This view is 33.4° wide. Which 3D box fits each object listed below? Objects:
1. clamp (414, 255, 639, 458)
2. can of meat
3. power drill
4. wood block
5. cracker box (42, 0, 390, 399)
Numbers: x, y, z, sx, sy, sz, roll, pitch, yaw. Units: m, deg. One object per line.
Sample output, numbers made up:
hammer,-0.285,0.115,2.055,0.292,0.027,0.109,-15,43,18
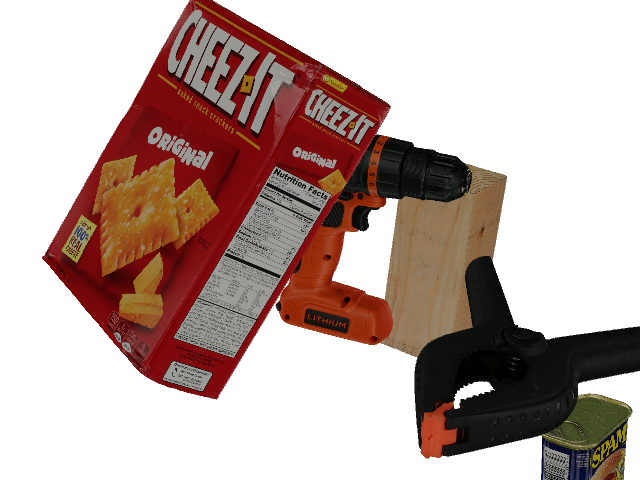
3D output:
clamp,0.113,0.067,0.646,0.165,0.036,0.209,22,32,39
can of meat,0.248,0.204,1.004,0.058,0.084,0.101,14,25,38
power drill,0.035,-0.005,0.944,0.185,0.188,0.057,13,24,20
wood block,0.136,0.023,1.192,0.090,0.206,0.090,19,25,28
cracker box,-0.076,-0.034,0.684,0.072,0.214,0.164,24,10,-43
